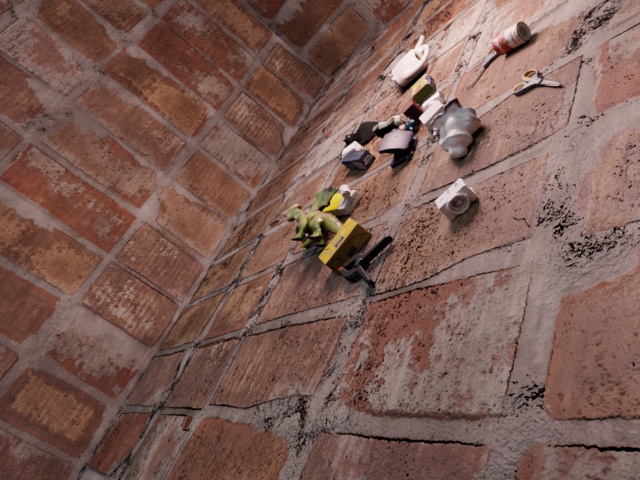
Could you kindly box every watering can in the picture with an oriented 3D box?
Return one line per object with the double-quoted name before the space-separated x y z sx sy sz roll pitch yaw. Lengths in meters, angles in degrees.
"watering can" 0.422 -0.821 2.387 0.221 0.103 0.356 -41 22 32

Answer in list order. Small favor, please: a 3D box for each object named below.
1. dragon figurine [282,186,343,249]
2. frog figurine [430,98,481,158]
"dragon figurine" 0.006 -0.096 1.908 0.408 0.121 0.247 -8 60 41
"frog figurine" 0.409 -0.312 1.505 0.136 0.122 0.162 -33 60 27
